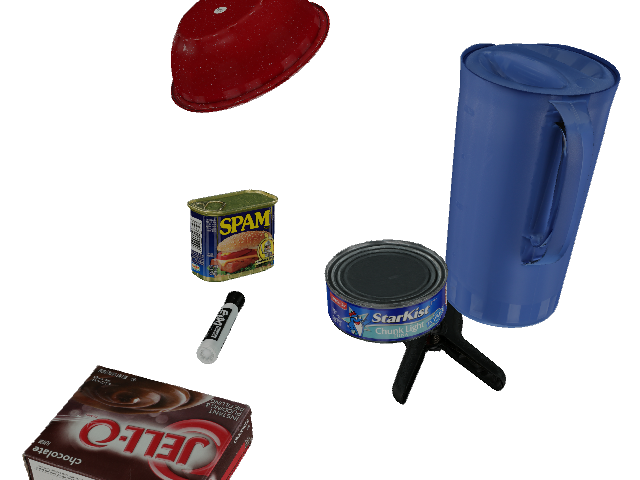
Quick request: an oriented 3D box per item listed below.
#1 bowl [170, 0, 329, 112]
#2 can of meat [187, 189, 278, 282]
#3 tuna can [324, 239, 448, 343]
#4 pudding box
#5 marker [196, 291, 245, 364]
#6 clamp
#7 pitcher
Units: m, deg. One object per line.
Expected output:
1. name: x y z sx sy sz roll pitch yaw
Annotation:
1. bowl: -0.076 -0.187 0.958 0.162 0.162 0.055 0 -44 36
2. can of meat: -0.099 -0.006 1.207 0.101 0.084 0.058 -13 23 -37
3. tuna can: 0.046 0.035 0.748 0.086 0.034 0.086 -3 30 1
4. pudding box: -0.110 0.129 0.657 0.114 0.039 0.090 10 33 17
5. marker: -0.093 0.080 1.012 0.020 0.020 0.121 0 23 10
6. clamp: 0.132 0.107 1.161 0.120 0.171 0.039 3 -45 -6
7. pitcher: 0.178 -0.042 0.940 0.145 0.243 0.149 20 33 27
